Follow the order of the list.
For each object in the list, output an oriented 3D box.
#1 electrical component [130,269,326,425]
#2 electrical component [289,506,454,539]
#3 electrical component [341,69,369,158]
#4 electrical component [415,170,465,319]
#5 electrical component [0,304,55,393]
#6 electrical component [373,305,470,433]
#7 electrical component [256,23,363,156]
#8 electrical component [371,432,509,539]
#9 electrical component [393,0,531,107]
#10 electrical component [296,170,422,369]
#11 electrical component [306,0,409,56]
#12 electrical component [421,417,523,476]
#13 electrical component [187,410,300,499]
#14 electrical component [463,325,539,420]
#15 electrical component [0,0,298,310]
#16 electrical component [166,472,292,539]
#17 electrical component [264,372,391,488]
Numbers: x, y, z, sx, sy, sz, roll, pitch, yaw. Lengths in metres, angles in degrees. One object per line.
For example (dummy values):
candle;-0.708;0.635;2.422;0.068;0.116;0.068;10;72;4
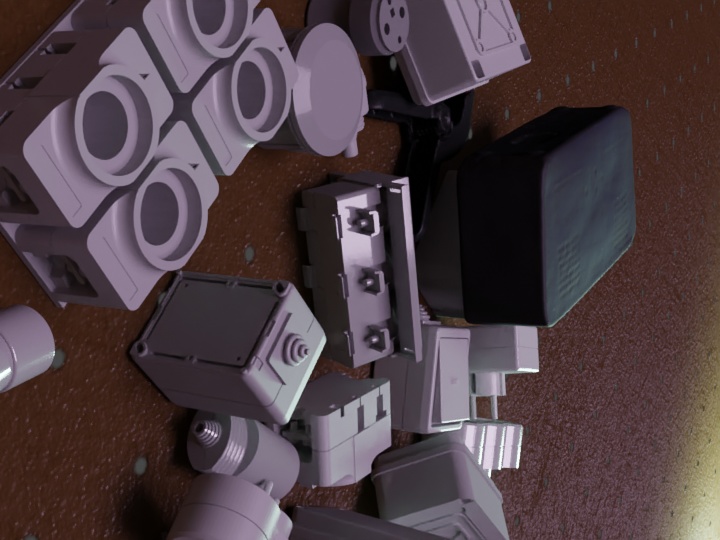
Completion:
electrical component;-0.065;0.045;0.594;0.061;0.096;0.061;-65;144;-30
electrical component;0.008;0.200;0.725;0.078;0.113;0.057;24;76;-58
electrical component;-0.011;-0.106;0.726;0.035;0.035;0.061;-42;131;-50
electrical component;0.095;-0.021;0.897;0.078;0.057;0.113;56;47;-47
electrical component;-0.168;0.040;0.474;0.065;0.044;0.044;-31;120;-60
electrical component;0.050;0.075;0.829;0.062;0.061;0.096;8;88;-60
electrical component;-0.036;-0.111;0.666;0.080;0.051;0.080;-13;106;-58
electrical component;0.064;0.183;0.841;0.113;0.078;0.057;55;20;-48
electrical component;0.067;-0.187;0.795;0.109;0.056;0.108;-31;100;-54
electrical component;0.000;0.000;0.729;0.063;0.079;0.121;-18;111;-34
electrical component;-0.001;-0.164;0.713;0.045;0.055;0.045;-14;106;-58
electrical component;0.096;0.166;0.929;0.138;0.052;0.073;15;81;-59
electrical component;-0.074;0.107;0.640;0.081;0.043;0.043;46;55;-52
electrical component;0.101;0.085;0.885;0.047;0.083;0.075;12;74;-59
electrical component;-0.106;-0.082;0.542;0.186;0.060;0.105;-61;142;-35
electrical component;-0.062;0.157;0.618;0.138;0.052;0.073;78;25;-45
electrical component;-0.020;0.109;0.725;0.089;0.050;0.055;-19;111;-58
